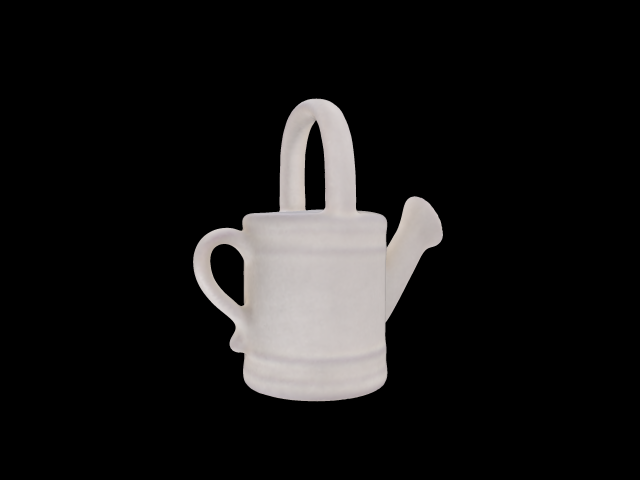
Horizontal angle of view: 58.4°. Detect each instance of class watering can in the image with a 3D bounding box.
[{"bbox_3d":[0.003,0.001,0.402,0.173,0.194,0.100,-2,3,-44],"label":"watering can"}]
